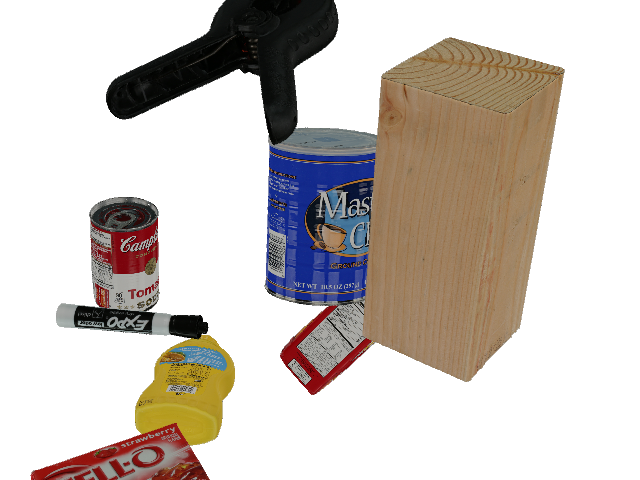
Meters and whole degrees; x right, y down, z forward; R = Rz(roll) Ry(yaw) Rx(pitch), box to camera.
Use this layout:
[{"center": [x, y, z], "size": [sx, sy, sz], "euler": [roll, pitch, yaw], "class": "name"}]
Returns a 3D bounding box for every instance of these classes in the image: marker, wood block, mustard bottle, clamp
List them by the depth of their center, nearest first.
[{"center": [-0.032, -0.113, 0.637], "size": [0.120, 0.039, 0.171], "euler": [23, 53, 26], "class": "clamp"}, {"center": [0.094, -0.020, 0.733], "size": [0.091, 0.206, 0.090], "euler": [22, 37, 28], "class": "wood block"}, {"center": [-0.147, 0.063, 0.834], "size": [0.121, 0.020, 0.020], "euler": [4, 1, 11], "class": "marker"}, {"center": [-0.152, 0.166, 1.268], "size": [0.096, 0.058, 0.191], "euler": [4, 25, 4], "class": "mustard bottle"}]

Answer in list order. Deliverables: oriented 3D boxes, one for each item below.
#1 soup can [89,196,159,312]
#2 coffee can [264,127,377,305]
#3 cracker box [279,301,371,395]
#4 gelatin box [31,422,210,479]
[{"center": [-0.198, 0.016, 1.081], "size": [0.068, 0.102, 0.068], "euler": [3, 30, -2], "class": "soup can"}, {"center": [0.003, -0.024, 0.956], "size": [0.103, 0.140, 0.103], "euler": [2, 15, -1], "class": "coffee can"}, {"center": [0.066, 0.070, 1.263], "size": [0.214, 0.072, 0.164], "euler": [-47, -7, 31], "class": "cracker box"}, {"center": [-0.108, 0.143, 0.590], "size": [0.089, 0.030, 0.073], "euler": [-16, 28, -20], "class": "gelatin box"}]
